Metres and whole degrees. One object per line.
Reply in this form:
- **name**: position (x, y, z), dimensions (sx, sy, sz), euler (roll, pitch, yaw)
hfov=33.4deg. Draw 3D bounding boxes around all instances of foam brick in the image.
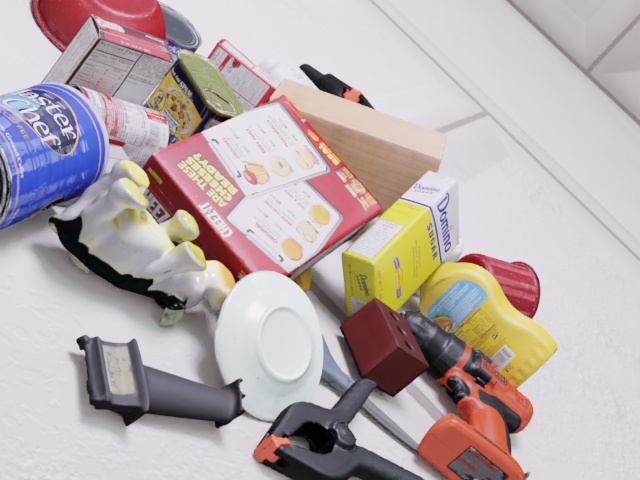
- **foam brick**: position (0.064, 0.107, 1.063), dimensions (0.053, 0.051, 0.078), euler (35, 20, -37)

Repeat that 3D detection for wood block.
- **wood block**: position (0.035, -0.104, 1.247), dimensions (0.206, 0.090, 0.090), euler (19, 27, 2)

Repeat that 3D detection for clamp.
- **clamp**: position (0.020, 0.182, 0.915), dimensions (0.171, 0.039, 0.120), euler (-7, 51, -49)
- **clamp**: position (0.028, -0.194, 1.448), dimensions (0.164, 0.036, 0.210), euler (39, 3, 2)

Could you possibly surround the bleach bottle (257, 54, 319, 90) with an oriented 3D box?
- **bleach bottle**: position (0.015, -0.128, 1.360), dimensions (0.251, 0.068, 0.102), euler (45, 19, 4)

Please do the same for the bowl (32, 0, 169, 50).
- **bowl**: position (-0.235, -0.259, 1.192), dimensions (0.162, 0.055, 0.162), euler (21, 40, -19)

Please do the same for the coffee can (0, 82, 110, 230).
- **coffee can**: position (-0.249, -0.066, 0.856), dimensions (0.103, 0.103, 0.140), euler (44, 26, 4)

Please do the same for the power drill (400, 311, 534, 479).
- **power drill**: position (0.144, 0.166, 1.083), dimensions (0.184, 0.057, 0.187), euler (38, 25, -8)

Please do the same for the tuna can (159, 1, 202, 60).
- **tuna can**: position (-0.189, -0.253, 1.308), dimensions (0.086, 0.034, 0.086), euler (32, 28, -20)

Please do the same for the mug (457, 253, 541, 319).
- **mug**: position (0.201, 0.060, 1.312), dimensions (0.081, 0.093, 0.117), euler (16, 6, -34)

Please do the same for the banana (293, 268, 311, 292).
- **banana**: position (-0.022, -0.011, 1.159), dimensions (0.069, 0.037, 0.197), euler (36, 26, -7)

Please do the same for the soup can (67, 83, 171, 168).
- **soup can**: position (-0.202, -0.103, 1.019), dimensions (0.102, 0.069, 0.068), euler (14, 37, -45)

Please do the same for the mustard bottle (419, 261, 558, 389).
- **mustard bottle**: position (0.170, 0.084, 1.207), dimensions (0.192, 0.096, 0.058), euler (47, 27, 12)

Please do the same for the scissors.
- **scissors**: position (0.020, 0.126, 1.028), dimensions (0.201, 0.016, 0.096), euler (36, 23, -19)

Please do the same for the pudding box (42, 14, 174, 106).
- **pudding box**: position (-0.210, -0.158, 1.040), dimensions (0.089, 0.114, 0.039), euler (14, 40, -44)

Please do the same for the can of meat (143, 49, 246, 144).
- **can of meat**: position (-0.137, -0.137, 1.141), dimensions (0.057, 0.084, 0.102), euler (8, 41, -50)

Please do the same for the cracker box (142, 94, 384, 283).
- **cracker box**: position (-0.059, -0.038, 1.050), dimensions (0.164, 0.072, 0.213), euler (49, 41, 6)

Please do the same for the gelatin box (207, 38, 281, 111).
- **gelatin box**: position (-0.104, -0.184, 1.274), dimensions (0.089, 0.073, 0.030), euler (38, 25, -6)

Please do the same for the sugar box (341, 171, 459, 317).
- **sugar box**: position (0.091, 0.009, 1.143), dimensions (0.048, 0.093, 0.176), euler (21, 45, 32)
